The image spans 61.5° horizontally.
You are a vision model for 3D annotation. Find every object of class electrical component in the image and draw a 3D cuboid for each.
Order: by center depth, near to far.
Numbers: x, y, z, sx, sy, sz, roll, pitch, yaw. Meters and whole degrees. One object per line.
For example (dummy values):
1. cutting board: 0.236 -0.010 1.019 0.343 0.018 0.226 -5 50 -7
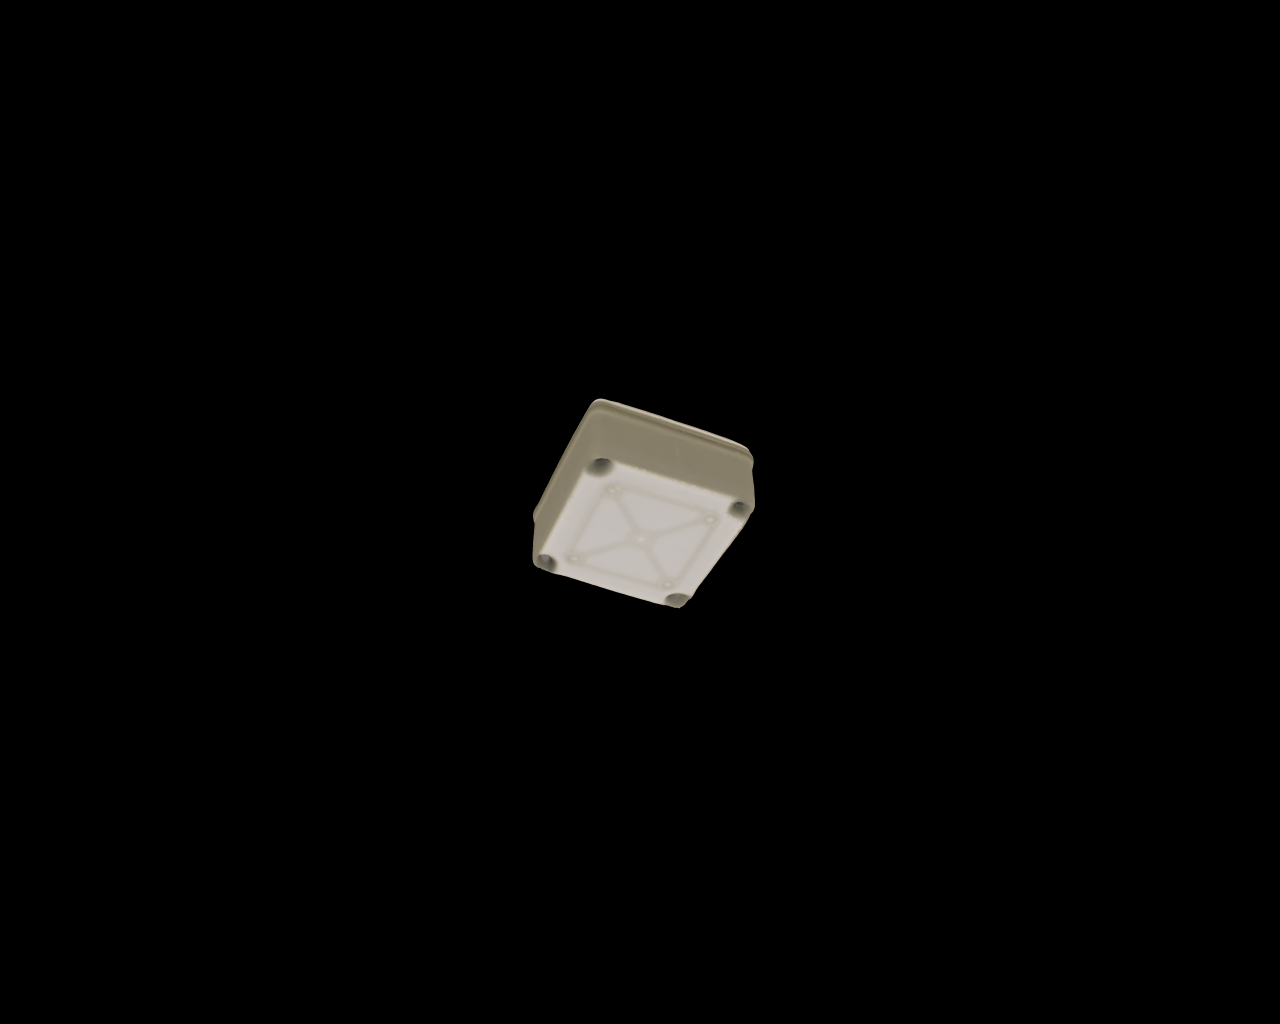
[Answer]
1. electrical component: 0.001 -0.003 0.650 0.109 0.056 0.108 17 -48 -16
